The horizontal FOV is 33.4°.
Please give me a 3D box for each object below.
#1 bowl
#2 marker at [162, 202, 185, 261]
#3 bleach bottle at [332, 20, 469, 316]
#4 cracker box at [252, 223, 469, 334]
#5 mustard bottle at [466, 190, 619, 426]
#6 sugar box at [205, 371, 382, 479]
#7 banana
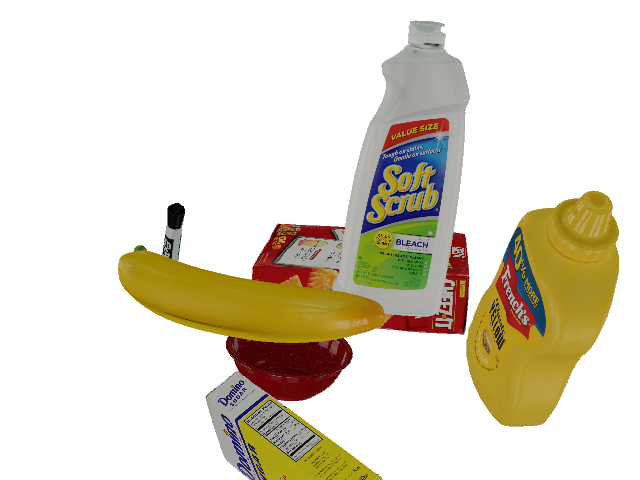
[{"bbox_3d":[-0.041,0.159,1.361,0.162,0.055,0.162,5,21,-2],"label":"bowl"},{"bbox_3d":[-0.163,0.007,1.170,0.020,0.121,0.020,8,42,-7],"label":"marker"},{"bbox_3d":[0.071,-0.063,0.925,0.102,0.251,0.068,6,18,5],"label":"bleach bottle"},{"bbox_3d":[0.045,0.039,1.122,0.214,0.072,0.164,3,16,6],"label":"cracker box"},{"bbox_3d":[0.147,0.036,0.690,0.058,0.096,0.192,1,-38,-10],"label":"mustard bottle"},{"bbox_3d":[-0.020,0.191,0.895,0.176,0.093,0.048,27,53,36],"label":"sugar box"},{"bbox_3d":[-0.060,0.033,0.682,0.198,0.037,0.069,15,33,26],"label":"banana"}]
